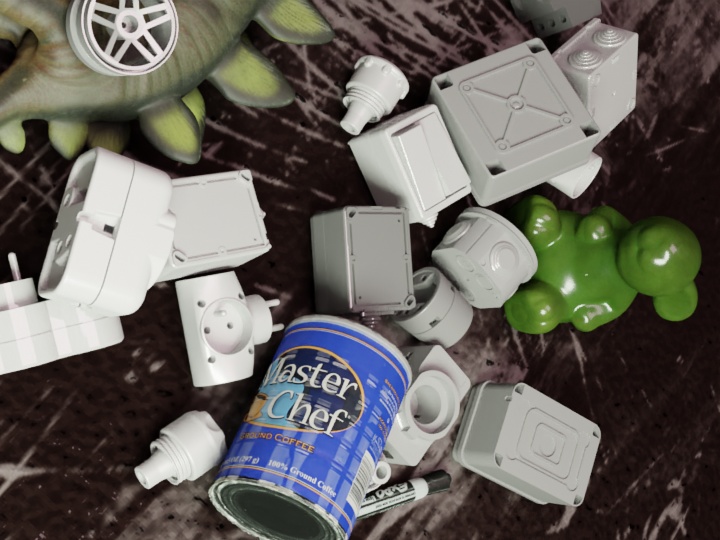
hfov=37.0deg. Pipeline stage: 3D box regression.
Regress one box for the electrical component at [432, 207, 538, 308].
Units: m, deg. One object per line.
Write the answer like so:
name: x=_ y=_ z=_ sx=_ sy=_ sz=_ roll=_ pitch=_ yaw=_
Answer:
electrical component: x=0.104 y=-0.009 z=0.905 sx=0.051 sy=0.080 sz=0.080 roll=-47 pitch=111 yaw=-22

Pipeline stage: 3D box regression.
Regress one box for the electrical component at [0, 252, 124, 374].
electrical component: x=-0.226 y=0.026 z=0.693 sx=0.138 sy=0.052 sz=0.073 roll=-15 pitch=94 yaw=-34

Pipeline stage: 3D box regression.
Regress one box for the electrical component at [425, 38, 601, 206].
electrical component: x=0.126 y=-0.124 z=0.903 sx=0.109 sy=0.056 sz=0.108 roll=-23 pitch=70 yaw=-13

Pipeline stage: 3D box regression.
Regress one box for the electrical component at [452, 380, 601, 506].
electrical component: x=0.143 y=0.150 z=0.928 sx=0.113 sy=0.057 sz=0.078 roll=30 pitch=69 yaw=-28

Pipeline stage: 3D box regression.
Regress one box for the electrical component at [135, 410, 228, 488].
electrical component: x=-0.128 y=0.129 z=0.755 sx=0.062 sy=0.043 sz=0.043 roll=-32 pitch=103 yaw=-31

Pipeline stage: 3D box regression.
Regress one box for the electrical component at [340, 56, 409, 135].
electrical component: x=0.007 y=-0.139 z=0.873 sx=0.048 sy=0.048 sz=0.062 roll=39 pitch=73 yaw=-25

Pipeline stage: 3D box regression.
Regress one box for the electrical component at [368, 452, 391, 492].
electrical component: x=0.000 y=0.152 z=0.828 sx=0.043 sy=0.062 sz=0.043 roll=1 pitch=88 yaw=-31

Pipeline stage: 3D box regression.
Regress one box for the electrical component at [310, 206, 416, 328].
electrical component: x=0.000 y=0.000 z=0.843 sx=0.062 sy=0.061 sz=0.096 roll=-2 pitch=86 yaw=-34

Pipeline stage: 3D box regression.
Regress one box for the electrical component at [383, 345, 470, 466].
electrical component: x=0.041 y=0.108 z=0.864 sx=0.050 sy=0.056 sz=0.089 roll=49 pitch=62 yaw=-20

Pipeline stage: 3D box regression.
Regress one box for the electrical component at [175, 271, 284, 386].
electrical component: x=-0.091 y=0.039 z=0.788 sx=0.079 sy=0.044 sz=0.077 roll=-11 pitch=92 yaw=-35

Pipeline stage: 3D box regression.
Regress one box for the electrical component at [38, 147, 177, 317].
electrical component: x=-0.156 y=-0.021 z=0.675 sx=0.059 sy=0.054 sz=0.095 roll=20 pitch=74 yaw=-30

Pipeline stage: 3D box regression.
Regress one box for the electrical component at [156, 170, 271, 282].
electrical component: x=-0.113 y=-0.031 z=0.769 sx=0.096 sy=0.061 sz=0.061 roll=-12 pitch=84 yaw=-38

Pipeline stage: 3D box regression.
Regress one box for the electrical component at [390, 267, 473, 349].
electrical component: x=0.060 y=0.033 z=0.886 sx=0.047 sy=0.055 sz=0.055 roll=42 pitch=64 yaw=-28

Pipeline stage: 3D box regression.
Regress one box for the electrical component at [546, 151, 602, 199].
electrical component: x=0.177 y=-0.100 z=0.973 sx=0.043 sy=0.077 sz=0.079 roll=-54 pitch=160 yaw=6

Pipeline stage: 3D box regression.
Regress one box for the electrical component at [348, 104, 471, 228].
electrical component: x=0.046 y=-0.080 z=0.882 sx=0.062 sy=0.061 sz=0.096 roll=-31 pitch=103 yaw=-32

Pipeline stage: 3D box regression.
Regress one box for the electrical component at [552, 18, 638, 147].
electrical component: x=0.214 y=-0.169 z=0.989 sx=0.100 sy=0.048 sz=0.099 roll=-42 pitch=141 yaw=-30
